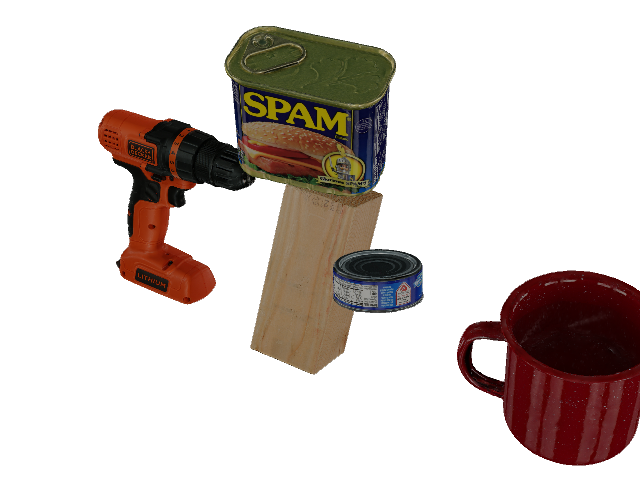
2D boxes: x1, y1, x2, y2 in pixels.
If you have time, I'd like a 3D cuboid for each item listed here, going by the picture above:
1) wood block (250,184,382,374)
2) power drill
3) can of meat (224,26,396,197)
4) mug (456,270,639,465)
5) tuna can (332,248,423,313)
[{"bbox_3d":[-0.005,0.036,1.243,0.090,0.206,0.090,20,20,19],"label":"wood block"},{"bbox_3d":[-0.145,-0.032,1.094,0.185,0.188,0.057,21,33,27],"label":"power drill"},{"bbox_3d":[-0.006,-0.079,0.677,0.102,0.057,0.084,14,-40,13],"label":"can of meat"},{"bbox_3d":[0.139,0.077,0.635,0.117,0.081,0.093,6,40,11],"label":"mug"},{"bbox_3d":[0.054,0.037,1.004,0.086,0.034,0.086,-2,19,0],"label":"tuna can"}]
